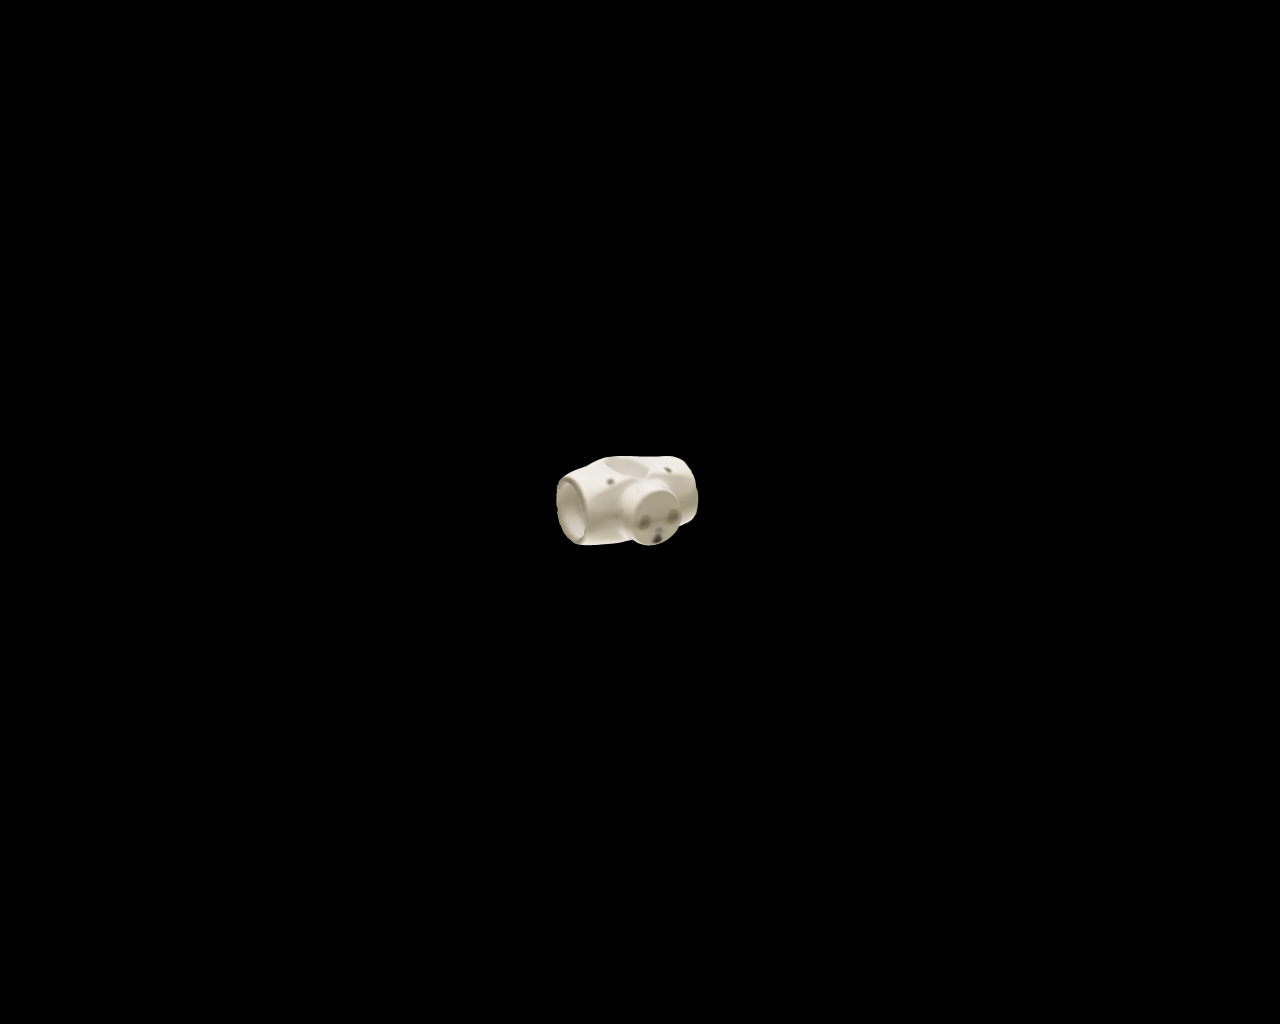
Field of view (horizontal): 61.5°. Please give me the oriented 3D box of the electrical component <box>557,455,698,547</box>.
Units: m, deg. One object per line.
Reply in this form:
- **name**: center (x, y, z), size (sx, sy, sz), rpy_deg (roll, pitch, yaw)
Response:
- **electrical component**: center (0.001, -0.003, 0.650), size (0.077, 0.043, 0.079), rpy_deg (-11, 23, -27)
